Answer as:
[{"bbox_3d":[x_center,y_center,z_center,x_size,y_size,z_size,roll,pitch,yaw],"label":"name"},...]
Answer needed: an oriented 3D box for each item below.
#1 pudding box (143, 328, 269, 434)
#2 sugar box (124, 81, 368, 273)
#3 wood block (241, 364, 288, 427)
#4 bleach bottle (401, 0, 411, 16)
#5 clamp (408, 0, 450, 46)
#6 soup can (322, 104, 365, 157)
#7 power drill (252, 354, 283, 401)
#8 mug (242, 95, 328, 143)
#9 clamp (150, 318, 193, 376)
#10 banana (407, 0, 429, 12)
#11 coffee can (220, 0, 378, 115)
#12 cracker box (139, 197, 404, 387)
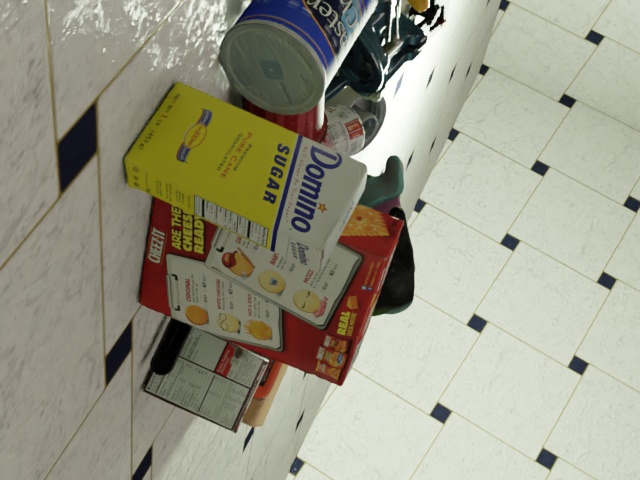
[{"bbox_3d":[-0.125,0.149,1.173,0.039,0.113,0.090,77,38,-79],"label":"pudding box"},{"bbox_3d":[-0.058,-0.052,0.860,0.048,0.176,0.093,96,19,-60],"label":"sugar box"},{"bbox_3d":[-0.084,0.147,1.484,0.090,0.091,0.206,53,60,-80],"label":"wood block"},{"bbox_3d":[0.068,-0.256,1.495,0.251,0.068,0.102,-67,168,15],"label":"bleach bottle"},{"bbox_3d":[0.136,-0.300,1.439,0.164,0.036,0.209,-61,168,5],"label":"clamp"},{"bbox_3d":[-0.004,-0.117,1.270,0.102,0.069,0.069,-26,144,-40],"label":"soup can"},{"bbox_3d":[-0.081,0.113,1.348,0.188,0.057,0.184,-150,-98,-78],"label":"power drill"},{"bbox_3d":[-0.030,-0.150,1.069,0.117,0.093,0.081,-49,157,-32],"label":"mug"},{"bbox_3d":[-0.136,0.062,1.139,0.120,0.039,0.171,-63,177,36],"label":"clamp"},{"bbox_3d":[0.106,-0.372,1.316,0.069,0.037,0.198,49,33,-87],"label":"banana"},{"bbox_3d":[-0.017,-0.199,0.988,0.103,0.103,0.140,101,14,-53],"label":"coffee can"},{"bbox_3d":[-0.049,0.021,0.981,0.072,0.214,0.164,-59,168,-51],"label":"cracker box"}]
